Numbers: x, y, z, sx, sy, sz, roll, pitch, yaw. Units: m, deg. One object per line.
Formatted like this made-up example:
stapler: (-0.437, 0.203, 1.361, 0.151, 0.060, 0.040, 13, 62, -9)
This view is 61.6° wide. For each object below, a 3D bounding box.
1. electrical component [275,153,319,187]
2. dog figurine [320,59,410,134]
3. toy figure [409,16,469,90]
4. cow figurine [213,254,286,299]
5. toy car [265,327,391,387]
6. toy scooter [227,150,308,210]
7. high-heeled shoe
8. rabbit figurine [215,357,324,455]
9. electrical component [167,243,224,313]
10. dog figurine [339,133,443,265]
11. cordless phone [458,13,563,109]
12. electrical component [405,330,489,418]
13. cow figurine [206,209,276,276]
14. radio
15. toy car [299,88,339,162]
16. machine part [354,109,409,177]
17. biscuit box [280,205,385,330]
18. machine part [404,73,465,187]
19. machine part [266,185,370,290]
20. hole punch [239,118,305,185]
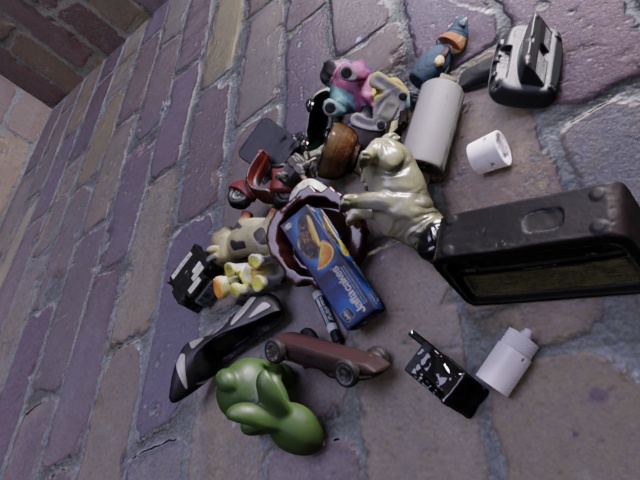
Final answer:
electrical component: (-0.039, -0.130, 1.009, 0.045, 0.102, 0.078, 40, 94, 10)
dog figurine: (0.086, -0.299, 1.069, 0.219, 0.192, 0.108, -73, 4, -65)
toy figure: (0.229, -0.349, 1.001, 0.154, 0.057, 0.064, -49, 44, -3)
cow figurine: (-0.129, 0.070, 1.020, 0.167, 0.098, 0.068, -19, 81, 43)
toy car: (0.009, 0.174, 0.791, 0.202, 0.089, 0.053, 8, 98, 39)
toy scooter: (-0.097, -0.125, 1.104, 0.184, 0.075, 0.135, 5, 68, 18)
high-heeled shoe: (-0.161, 0.197, 0.950, 0.145, 0.086, 0.248, 11, 63, 50)
rabbit figurine: (-0.067, 0.243, 0.794, 0.170, 0.158, 0.121, 26, 71, 36)
electrical component: (-0.264, 0.087, 1.160, 0.115, 0.058, 0.134, -53, 39, 3)
dog figurine: (0.146, -0.061, 0.799, 0.191, 0.121, 0.172, 21, 92, 16)
cordless phone: (0.291, -0.263, 0.873, 0.184, 0.088, 0.146, -14, 52, 52)
electrical component: (0.147, 0.164, 0.681, 0.048, 0.074, 0.119, -53, 42, -2)
cow figurine: (-0.151, 0.007, 1.092, 0.195, 0.085, 0.127, 0, 55, 44)
radio: (0.259, 0.013, 0.637, 0.230, 0.131, 0.073, -13, 52, 39)
toy car: (0.006, -0.247, 1.146, 0.074, 0.056, 0.202, -14, 52, 29)
machine part: (0.114, -0.168, 0.961, 0.139, 0.039, 0.084, -52, 16, 30)
biscuit box: (0.020, 0.042, 0.840, 0.063, 0.059, 0.203, -39, 72, 15)
machine part: (0.187, -0.182, 0.899, 0.079, 0.079, 0.243, -2, 61, 44)
machine part: (-0.002, -0.003, 0.918, 0.180, 0.056, 0.179, -3, 83, 25)
hole punch: (-0.100, -0.191, 1.198, 0.116, 0.092, 0.142, 38, 89, 20)
